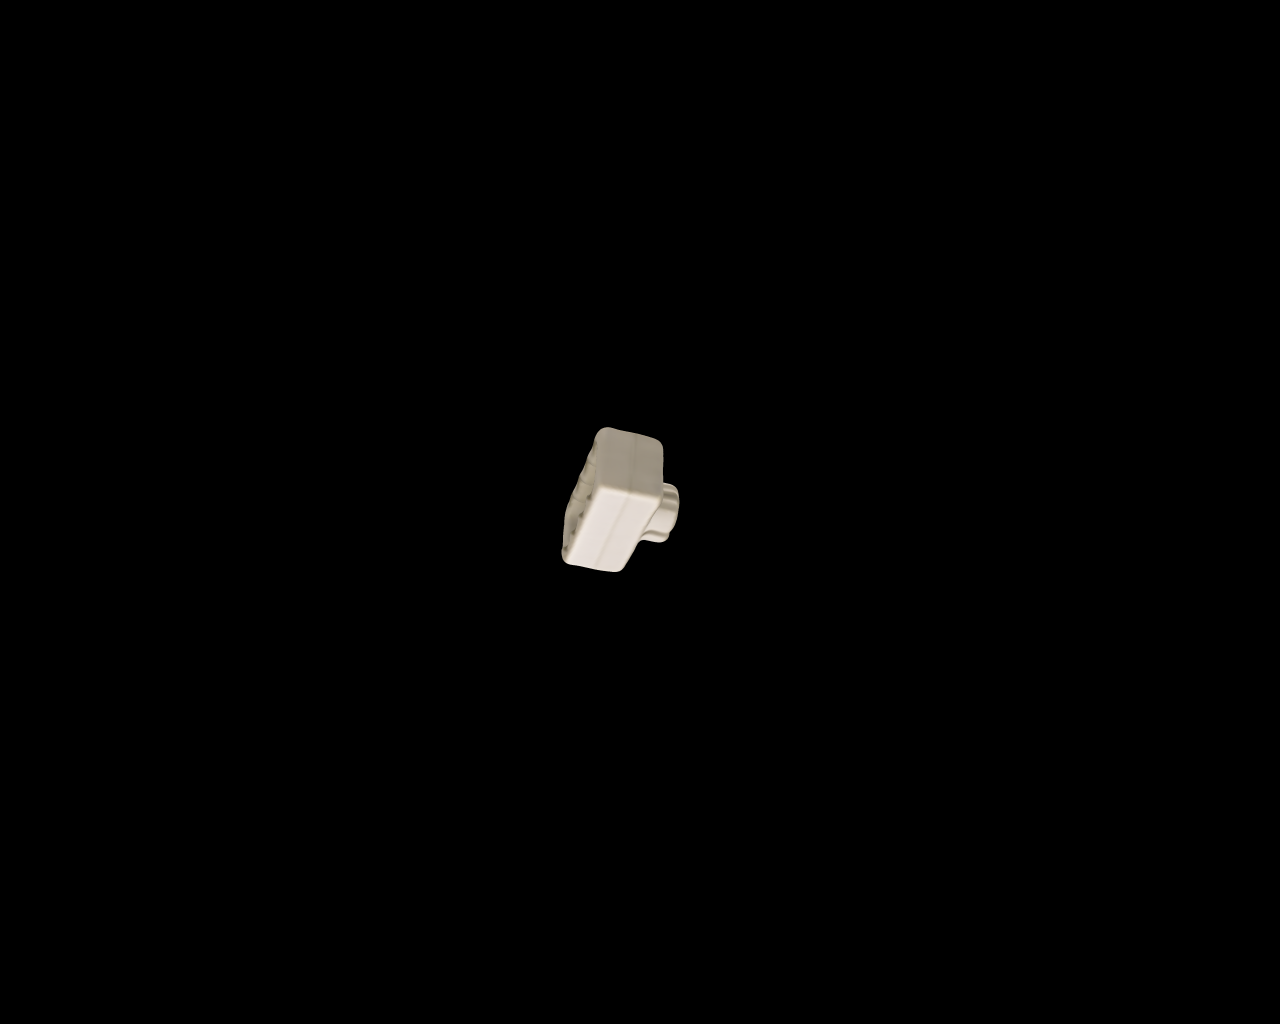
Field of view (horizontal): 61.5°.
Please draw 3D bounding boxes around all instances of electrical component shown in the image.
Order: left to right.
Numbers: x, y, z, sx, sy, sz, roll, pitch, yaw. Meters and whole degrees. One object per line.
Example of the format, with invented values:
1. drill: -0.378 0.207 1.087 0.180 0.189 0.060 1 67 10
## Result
1. electrical component: 0.001 -0.003 0.650 0.076 0.047 0.083 11 -39 -14
